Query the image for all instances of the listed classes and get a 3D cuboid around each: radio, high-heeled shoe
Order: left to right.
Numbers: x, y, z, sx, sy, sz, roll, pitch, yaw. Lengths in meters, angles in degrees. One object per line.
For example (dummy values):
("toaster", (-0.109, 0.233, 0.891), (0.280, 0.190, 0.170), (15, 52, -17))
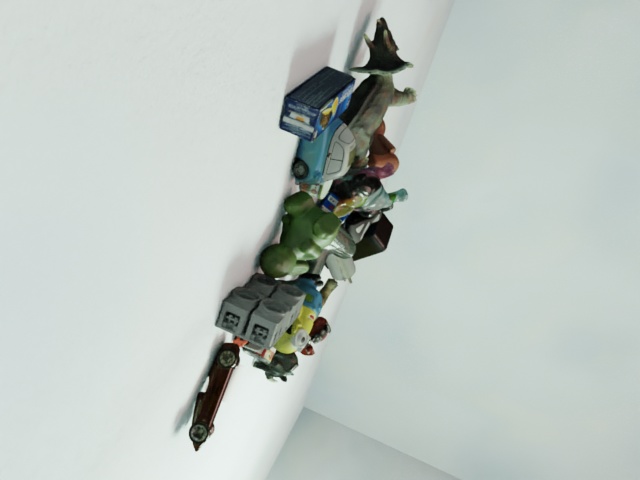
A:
("radio", (0.105, -0.002, 1.629), (0.230, 0.073, 0.131), (-19, -150, 37))
("high-heeled shoe", (0.117, -0.083, 1.483), (0.145, 0.086, 0.249), (79, 29, -57))

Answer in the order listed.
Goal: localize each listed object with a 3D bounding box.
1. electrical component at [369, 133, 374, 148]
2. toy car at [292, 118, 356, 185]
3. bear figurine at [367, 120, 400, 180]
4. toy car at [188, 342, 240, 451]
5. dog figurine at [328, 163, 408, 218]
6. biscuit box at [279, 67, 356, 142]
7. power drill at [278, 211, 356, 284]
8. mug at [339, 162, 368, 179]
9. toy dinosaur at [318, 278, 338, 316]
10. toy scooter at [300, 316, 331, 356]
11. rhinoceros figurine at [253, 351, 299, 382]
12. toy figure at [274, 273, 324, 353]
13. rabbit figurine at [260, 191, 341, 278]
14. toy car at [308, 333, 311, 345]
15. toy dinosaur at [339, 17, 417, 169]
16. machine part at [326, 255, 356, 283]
("electrical component", (0.097, -0.261, 1.371), (0.119, 0.075, 0.048), (101, 12, -60))
("toy car", (0.016, -0.171, 1.020), (0.109, 0.103, 0.161), (-55, 167, -57))
("bear figurine", (0.142, -0.267, 1.489), (0.132, 0.196, 0.120), (-12, 164, -32))
("toy car", (-0.200, 0.288, 1.002), (0.089, 0.053, 0.202), (119, -9, -76))
("dog figurine", (0.084, -0.105, 1.262), (0.219, 0.108, 0.191), (-16, 172, -37))
("biscuit box", (0.001, -0.232, 0.904), (0.203, 0.063, 0.059), (-55, 166, -53))
("power drill", (-0.025, 0.032, 1.239), (0.232, 0.086, 0.207), (26, 90, -50))
("mug", (0.072, -0.183, 1.401), (0.109, 0.081, 0.107), (-57, -179, 2))
("toy dinosaur", (-0.039, 0.186, 1.576), (0.198, 0.105, 0.471), (-59, 175, -6))
("toy scooter", (-0.031, 0.310, 1.690), (0.184, 0.075, 0.135), (-35, -164, -23))
("rhinoceros figurine", (-0.111, 0.320, 1.407), (0.190, 0.112, 0.073), (-44, -159, 59))
("toy figure", (-0.048, 0.157, 1.150), (0.082, 0.089, 0.180), (45, 52, -40))
("rabbit figurine", (-0.060, 0.009, 1.076), (0.170, 0.121, 0.159), (-44, 169, -22))
("toy car", (-0.058, 0.217, 1.376), (0.201, 0.073, 0.056), (98, -22, -46))
("toy dinosaur", (0.084, -0.268, 1.170), (0.404, 0.131, 0.192), (-60, 157, 15))
("machine part", (0.042, 0.028, 1.506), (0.079, 0.079, 0.242), (-59, 138, -43))
